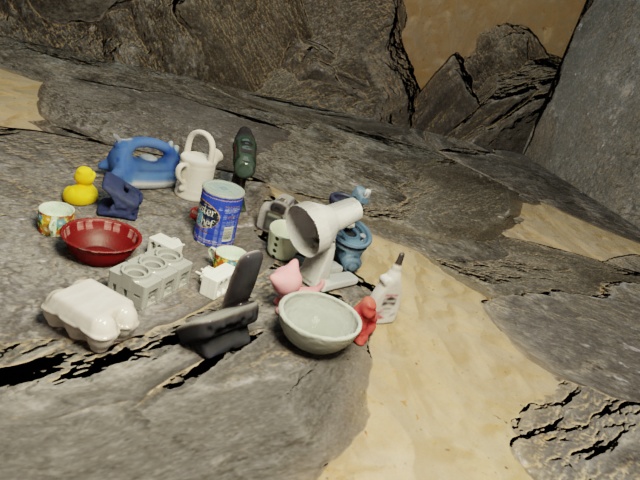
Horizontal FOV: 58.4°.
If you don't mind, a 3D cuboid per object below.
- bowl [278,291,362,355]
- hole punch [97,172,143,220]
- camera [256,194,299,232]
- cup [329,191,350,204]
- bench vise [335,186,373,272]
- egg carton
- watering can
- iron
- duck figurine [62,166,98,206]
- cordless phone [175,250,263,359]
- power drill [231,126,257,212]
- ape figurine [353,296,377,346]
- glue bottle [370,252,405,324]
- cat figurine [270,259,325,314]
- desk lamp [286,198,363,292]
[{"bbox_3d":[-0.007,0.172,1.112,0.167,0.075,0.167,14,24,-6],"label":"bowl"},{"bbox_3d":[-0.486,-0.110,1.405,0.101,0.091,0.108,8,25,-18],"label":"hole punch"},{"bbox_3d":[-0.082,-0.073,1.572,0.143,0.101,0.137,20,24,9],"label":"camera"},{"bbox_3d":[0.062,-0.090,1.711,0.092,0.095,0.117,11,24,-12],"label":"cup"},{"bbox_3d":[0.058,-0.053,1.470,0.122,0.220,0.206,-7,33,-42],"label":"bench vise"},{"bbox_3d":[-0.387,0.126,0.973,0.150,0.069,0.107,24,25,17],"label":"egg carton"},{"bbox_3d":[-0.340,-0.216,1.606,0.101,0.194,0.173,16,23,-1],"label":"watering can"},{"bbox_3d":[-0.475,-0.227,1.608,0.259,0.141,0.118,-7,33,-43],"label":"iron"},{"bbox_3d":[-0.586,-0.138,1.408,0.077,0.086,0.104,18,23,4],"label":"duck figurine"},{"bbox_3d":[-0.170,0.104,1.018,0.094,0.185,0.148,29,26,27],"label":"cordless phone"},{"bbox_3d":[-0.226,-0.195,1.615,0.076,0.208,0.229,9,24,-16],"label":"power drill"},{"bbox_3d":[0.089,0.159,1.180,0.078,0.092,0.076,0,28,-33],"label":"ape figurine"},{"bbox_3d":[0.151,0.103,1.243,0.078,0.173,0.037,0,28,-33],"label":"glue bottle"},{"bbox_3d":[-0.050,0.098,1.193,0.128,0.118,0.067,9,24,-16],"label":"cat figurine"},{"bbox_3d":[0.012,0.005,1.320,0.204,0.213,0.117,-9,33,-44],"label":"desk lamp"}]
